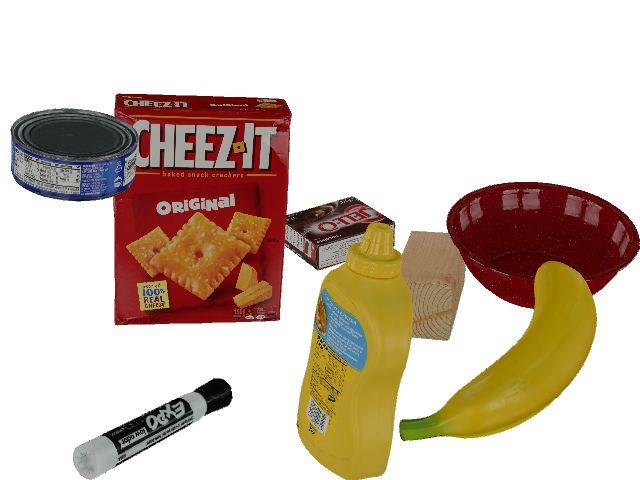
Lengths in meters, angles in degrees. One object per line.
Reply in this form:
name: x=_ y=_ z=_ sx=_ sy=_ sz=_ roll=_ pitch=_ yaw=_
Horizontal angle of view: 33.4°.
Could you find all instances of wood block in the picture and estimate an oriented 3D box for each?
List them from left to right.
wood block: x=0.166 y=0.064 z=1.619 sx=0.091 sy=0.090 sz=0.206 roll=4 pitch=22 yaw=12

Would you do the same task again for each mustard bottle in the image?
mustard bottle: x=0.029 y=0.078 z=0.809 sx=0.058 sy=0.192 sz=0.096 roll=-2 pitch=24 yaw=-27

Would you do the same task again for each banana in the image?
banana: x=0.122 y=0.060 z=0.620 sx=0.070 sy=0.037 sz=0.197 roll=14 pitch=32 yaw=32

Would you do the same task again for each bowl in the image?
bowl: x=0.187 y=0.011 z=0.917 sx=0.162 sy=0.055 sz=0.162 roll=0 pitch=33 yaw=0

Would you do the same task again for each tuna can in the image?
tuna can: x=-0.170 y=-0.060 z=0.737 sx=0.086 sy=0.034 sz=0.086 roll=7 pitch=27 yaw=-4

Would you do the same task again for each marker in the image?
marker: x=-0.090 y=0.103 z=0.605 sx=0.020 sy=0.020 sz=0.120 roll=0 pitch=12 yaw=34

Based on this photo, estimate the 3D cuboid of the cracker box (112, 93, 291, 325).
cracker box: x=-0.115 y=-0.027 z=1.022 sx=0.164 sy=0.214 sz=0.072 roll=0 pitch=20 yaw=-11

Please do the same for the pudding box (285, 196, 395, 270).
pudding box: x=0.019 y=-0.010 z=1.274 sx=0.113 sy=0.039 sz=0.090 roll=-19 pitch=31 yaw=-27
